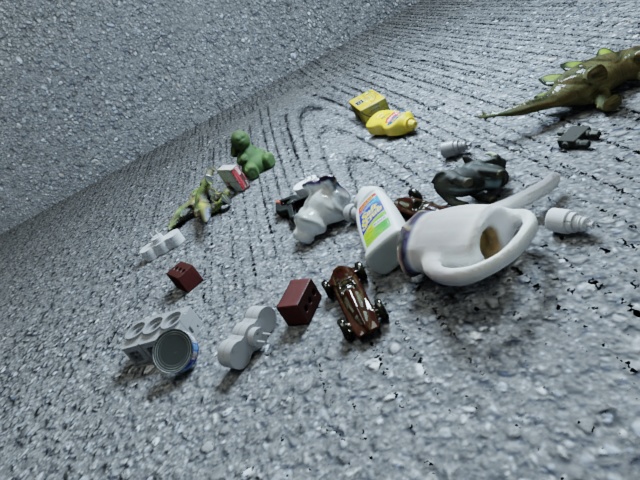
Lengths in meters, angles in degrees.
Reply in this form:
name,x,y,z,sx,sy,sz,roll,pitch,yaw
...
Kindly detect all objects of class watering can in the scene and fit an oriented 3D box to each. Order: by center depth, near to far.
name,x,y,z,sx,sy,sz,roll,pitch,yaw
watering can,0.273,-0.022,0.894,0.223,0.103,0.353,-4,26,45

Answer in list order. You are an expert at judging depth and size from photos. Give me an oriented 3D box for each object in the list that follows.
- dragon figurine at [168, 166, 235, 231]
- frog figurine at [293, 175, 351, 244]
name,x,y,z,sx,sy,sz,roll,pitch,yaw
dragon figurine,-0.415,-0.102,1.722,0.240,0.121,0.419,-39,21,20
frog figurine,0.004,-0.063,1.248,0.137,0.121,0.161,0,74,32
